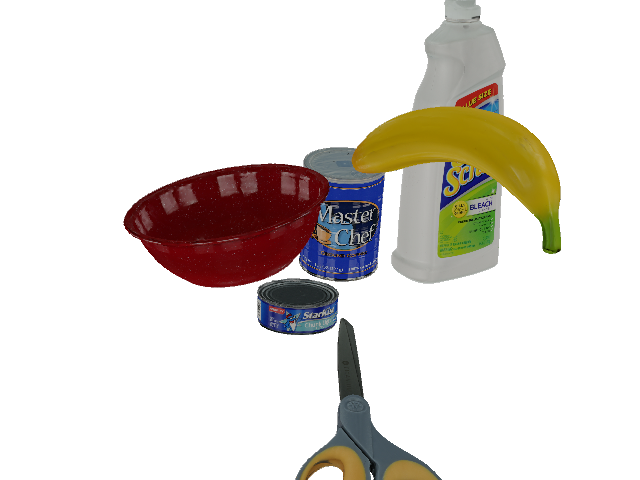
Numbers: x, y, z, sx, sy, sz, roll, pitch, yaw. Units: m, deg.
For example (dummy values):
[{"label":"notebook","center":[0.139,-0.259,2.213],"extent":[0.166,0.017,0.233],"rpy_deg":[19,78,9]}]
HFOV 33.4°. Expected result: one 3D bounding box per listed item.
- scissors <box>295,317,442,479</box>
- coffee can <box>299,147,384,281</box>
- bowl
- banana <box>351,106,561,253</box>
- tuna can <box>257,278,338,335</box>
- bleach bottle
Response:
[{"label":"scissors","center":[0.037,0.111,0.627],"extent":[0.096,0.016,0.201],"rpy_deg":[13,31,8]},{"label":"coffee can","center":[0.027,-0.034,1.343],"extent":[0.103,0.140,0.103],"rpy_deg":[2,27,-1]},{"label":"bowl","center":[-0.068,-0.007,0.835],"extent":[0.162,0.055,0.162],"rpy_deg":[-9,23,3]},{"label":"banana","center":[0.090,-0.055,0.699],"extent":[0.037,0.069,0.198],"rpy_deg":[23,4,-40]},{"label":"tuna can","center":[-0.024,0.069,1.121],"extent":[0.086,0.034,0.086],"rpy_deg":[2,17,-1]},{"label":"bleach bottle","center":[0.118,-0.092,0.967],"extent":[0.102,0.251,0.068],"rpy_deg":[-12,23,-27]}]
